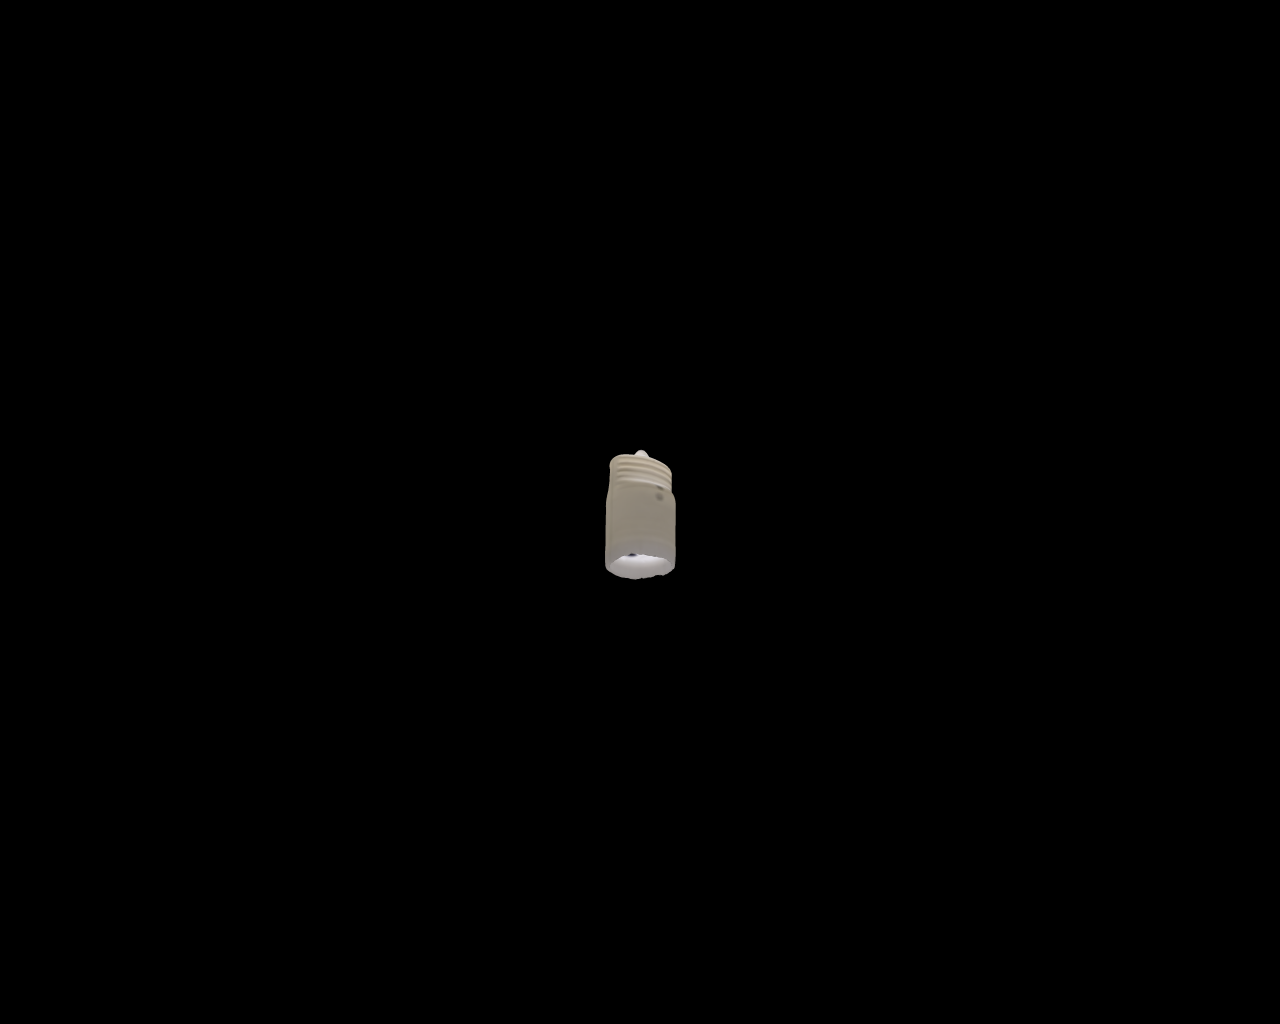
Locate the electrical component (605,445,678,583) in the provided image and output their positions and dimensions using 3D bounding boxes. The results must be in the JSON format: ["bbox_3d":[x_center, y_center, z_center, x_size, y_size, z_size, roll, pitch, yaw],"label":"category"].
[{"bbox_3d":[0.001,-0.003,0.650,0.043,0.081,0.043,0,-24,0],"label":"electrical component"}]
